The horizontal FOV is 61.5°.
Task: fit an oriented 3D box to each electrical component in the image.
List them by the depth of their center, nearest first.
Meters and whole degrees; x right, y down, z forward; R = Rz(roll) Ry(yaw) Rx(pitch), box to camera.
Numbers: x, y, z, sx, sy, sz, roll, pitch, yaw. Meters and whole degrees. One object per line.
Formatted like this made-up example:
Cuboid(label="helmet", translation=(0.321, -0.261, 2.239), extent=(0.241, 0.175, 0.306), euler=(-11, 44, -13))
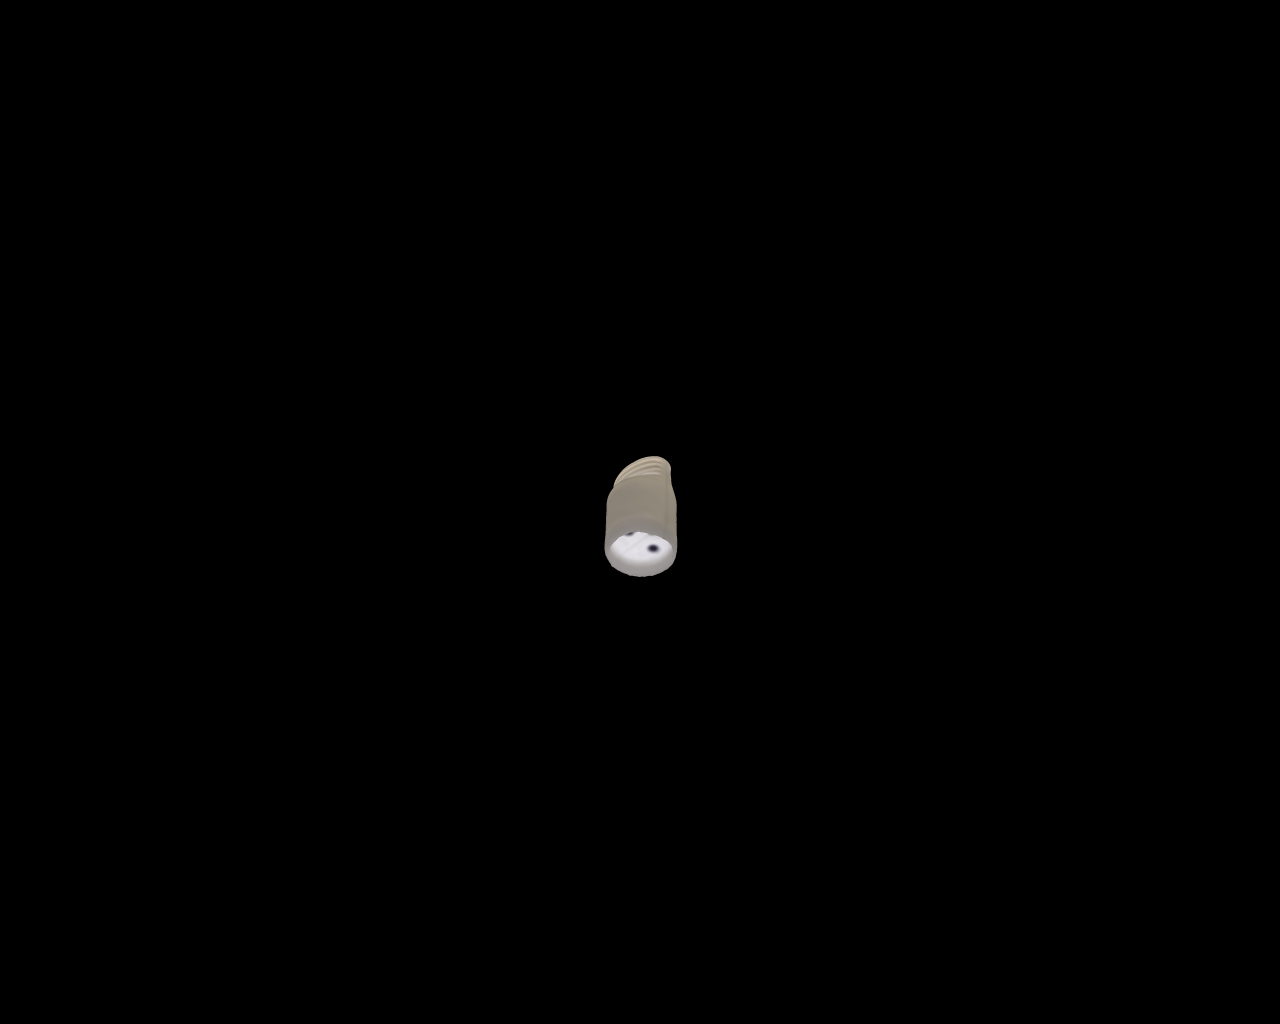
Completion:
Cuboid(label="electrical component", translation=(0.001, -0.003, 0.650), extent=(0.043, 0.081, 0.043), euler=(0, -45, 0))
